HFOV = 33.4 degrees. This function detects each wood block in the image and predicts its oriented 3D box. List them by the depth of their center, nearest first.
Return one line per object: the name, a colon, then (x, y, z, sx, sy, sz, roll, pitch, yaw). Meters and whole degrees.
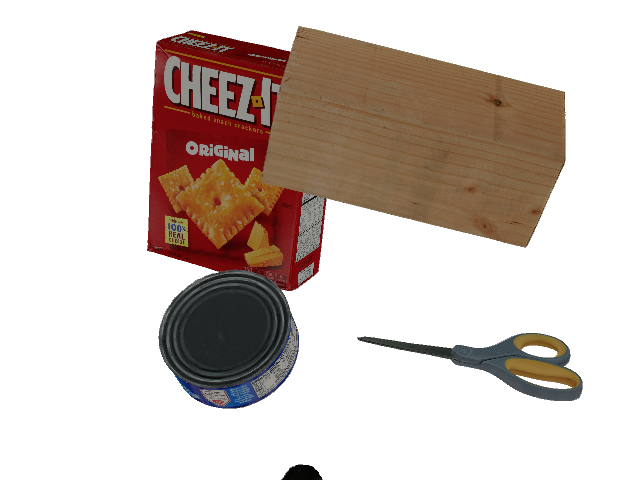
wood block: (0.069, -0.078, 0.798, 0.206, 0.090, 0.090, 14, 44, 0)

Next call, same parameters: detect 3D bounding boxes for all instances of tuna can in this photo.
tuna can: (-0.057, 0.063, 0.682, 0.086, 0.086, 0.033, 0, -35, 14)

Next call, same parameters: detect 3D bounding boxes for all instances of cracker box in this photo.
cracker box: (-0.077, -0.074, 1.008, 0.164, 0.214, 0.072, 16, 26, 21)

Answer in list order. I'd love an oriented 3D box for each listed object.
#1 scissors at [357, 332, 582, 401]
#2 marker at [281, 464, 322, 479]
scissors: (0.143, 0.098, 0.979, 0.202, 0.016, 0.096, 17, 31, 17)
marker: (-0.029, 0.123, 0.418, 0.020, 0.020, 0.121, 0, 19, 26)
